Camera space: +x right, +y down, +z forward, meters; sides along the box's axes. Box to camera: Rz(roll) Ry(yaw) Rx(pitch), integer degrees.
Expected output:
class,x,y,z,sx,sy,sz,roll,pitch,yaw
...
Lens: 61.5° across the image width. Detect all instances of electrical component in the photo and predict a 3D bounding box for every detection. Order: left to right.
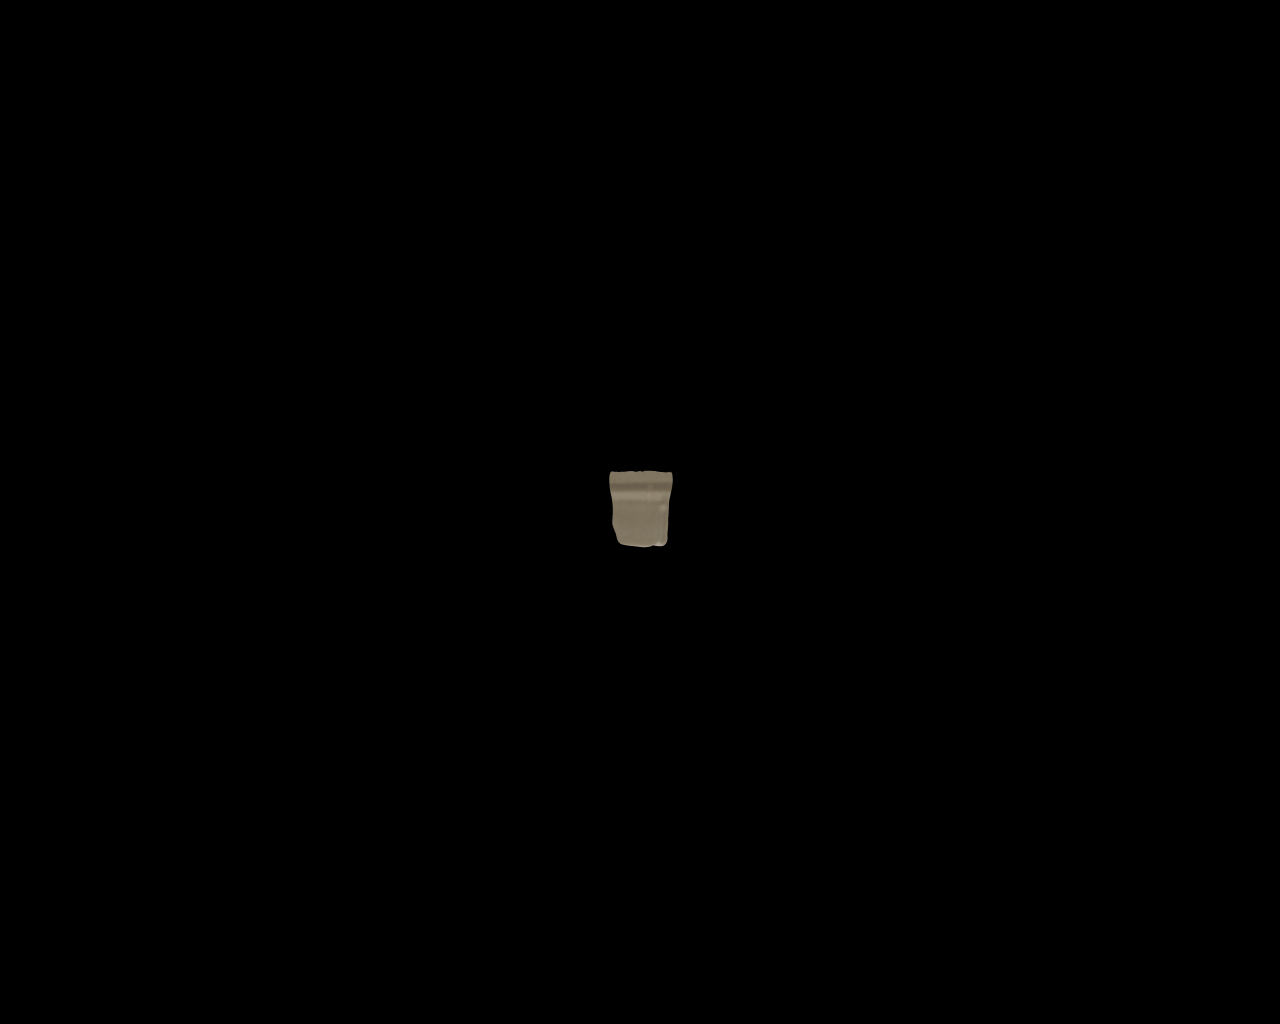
class,x,y,z,sx,sy,sz,roll,pitch,yaw
electrical component,0.001,-0.003,0.650,0.040,0.046,0.040,0,0,0
